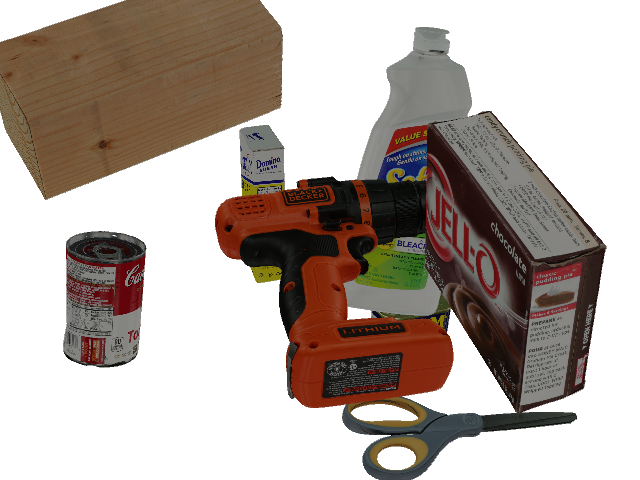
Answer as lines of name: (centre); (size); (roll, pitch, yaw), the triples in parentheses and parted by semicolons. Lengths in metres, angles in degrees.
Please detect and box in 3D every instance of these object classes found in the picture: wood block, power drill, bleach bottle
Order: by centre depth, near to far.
power drill: (0.029, 0.025, 0.742); (0.184, 0.057, 0.188); (-8, 39, -10)
wood block: (-0.140, -0.125, 0.832); (0.205, 0.090, 0.091); (-24, -33, -20)
bleach bottle: (0.074, -0.062, 0.945); (0.102, 0.251, 0.068); (7, 19, 3)

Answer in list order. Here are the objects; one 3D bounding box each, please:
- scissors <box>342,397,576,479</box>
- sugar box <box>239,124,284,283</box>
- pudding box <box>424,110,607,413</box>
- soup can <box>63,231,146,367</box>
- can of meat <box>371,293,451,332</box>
scissors: (0.117, 0.167, 0.885); (0.201, 0.016, 0.096); (7, 39, 1)
sugar box: (-0.072, -0.046, 1.327); (0.048, 0.176, 0.093); (-9, 25, -12)
pudding box: (0.084, 0.007, 0.492); (0.039, 0.090, 0.113); (-16, 41, -13)
soup can: (-0.189, 0.051, 0.930); (0.068, 0.102, 0.068); (6, 20, -2)
can of meat: (0.108, 0.111, 1.306); (0.101, 0.084, 0.057); (-9, 30, -26)
